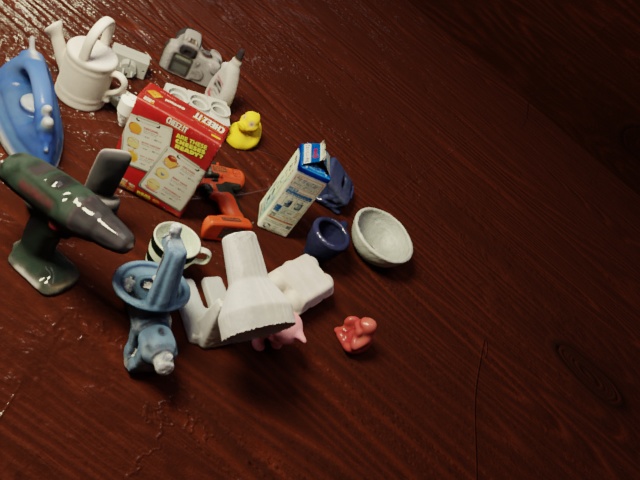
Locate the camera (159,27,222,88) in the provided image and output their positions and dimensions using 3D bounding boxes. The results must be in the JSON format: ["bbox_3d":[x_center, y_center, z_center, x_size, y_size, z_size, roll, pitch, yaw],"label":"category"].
[{"bbox_3d":[-0.317,-0.479,1.445,0.143,0.100,0.136,20,43,-24],"label":"camera"}]

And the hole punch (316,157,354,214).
[{"bbox_3d":[0.042,-0.137,1.419,0.101,0.091,0.108,31,40,-12],"label":"hole punch"}]

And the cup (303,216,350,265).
[{"bbox_3d":[0.012,0.004,1.258,0.091,0.094,0.118,44,39,5],"label":"cup"}]

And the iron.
[{"bbox_3d":[-0.508,-0.237,1.027,0.119,0.141,0.258,-3,56,-41],"label":"iron"}]

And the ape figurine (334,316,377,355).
[{"bbox_3d":[0.079,0.185,1.144,0.076,0.092,0.078,33,39,-9],"label":"ape figurine"}]

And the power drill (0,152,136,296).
[{"bbox_3d":[-0.389,-0.013,0.858,0.229,0.208,0.076,42,39,2],"label":"power drill"}]

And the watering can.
[{"bbox_3d":[-0.464,-0.364,1.142,0.173,0.193,0.101,18,44,-25],"label":"watering can"}]

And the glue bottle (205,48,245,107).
[{"bbox_3d":[-0.222,-0.391,1.381,0.037,0.173,0.078,-13,62,-45],"label":"glue bottle"}]

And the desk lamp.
[{"bbox_3d":[-0.145,0.098,0.947,0.118,0.213,0.203,-2,55,-40],"label":"desk lamp"}]

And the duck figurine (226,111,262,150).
[{"bbox_3d":[-0.172,-0.273,1.379,0.077,0.086,0.105,46,39,7],"label":"duck figurine"}]

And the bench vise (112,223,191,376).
[{"bbox_3d":[-0.235,0.091,0.877,0.122,0.219,0.207,-15,63,-46],"label":"bench vise"}]

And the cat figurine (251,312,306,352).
[{"bbox_3d":[-0.076,0.144,1.036,0.067,0.117,0.127,3,51,-37],"label":"cat figurine"}]

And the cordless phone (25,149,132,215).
[{"bbox_3d":[-0.398,-0.096,0.948,0.148,0.184,0.094,0,53,-39],"label":"cordless phone"}]

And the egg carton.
[{"bbox_3d":[-0.043,0.092,1.151,0.107,0.069,0.151,49,40,11],"label":"egg carton"}]

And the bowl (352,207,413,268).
[{"bbox_3d":[0.136,0.007,1.373,0.168,0.074,0.167,22,42,-21],"label":"bowl"}]
